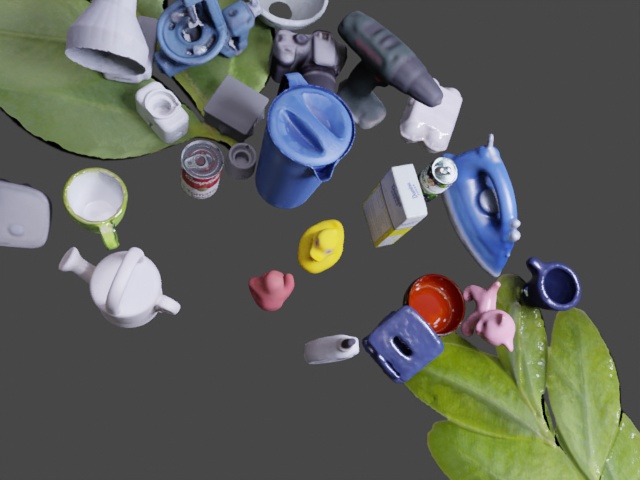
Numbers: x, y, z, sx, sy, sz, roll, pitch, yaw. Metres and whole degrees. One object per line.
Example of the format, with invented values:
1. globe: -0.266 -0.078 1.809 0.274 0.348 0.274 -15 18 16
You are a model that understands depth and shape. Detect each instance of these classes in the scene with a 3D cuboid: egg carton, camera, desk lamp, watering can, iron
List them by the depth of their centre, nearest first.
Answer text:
1. watering can: -0.293 0.067 0.843 0.173 0.193 0.101 4 73 -14
2. desk lamp: -0.333 -0.344 0.940 0.118 0.213 0.203 7 73 -13
3. camera: -0.019 -0.318 1.079 0.143 0.100 0.137 4 73 -14
4. iron: 0.324 -0.066 1.079 0.119 0.141 0.258 -13 78 -18
5. egg carton: 0.219 -0.250 1.142 0.107 0.069 0.150 23 70 -8

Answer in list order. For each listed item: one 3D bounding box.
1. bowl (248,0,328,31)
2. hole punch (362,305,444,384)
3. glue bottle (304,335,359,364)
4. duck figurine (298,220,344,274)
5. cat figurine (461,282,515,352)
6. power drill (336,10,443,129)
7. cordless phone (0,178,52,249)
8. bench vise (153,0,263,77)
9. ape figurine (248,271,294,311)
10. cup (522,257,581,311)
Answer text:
1. bowl: -0.071 -0.474 1.124 0.168 0.074 0.167 4 73 -14
2. hole punch: 0.142 0.182 0.985 0.101 0.091 0.108 -41 88 -21
3. glue bottle: 0.028 0.172 0.912 0.078 0.173 0.037 -2 75 -15
4. duck figurine: 0.009 0.004 1.002 0.077 0.086 0.105 36 69 -3
5. cat figurine: 0.310 0.137 1.029 0.067 0.117 0.128 9 72 -12
6. power drill: 0.110 -0.294 1.050 0.076 0.208 0.229 -39 87 -21
7. cordless phone: -0.478 -0.057 0.833 0.148 0.185 0.094 7 73 -13
8. bench vise: -0.196 -0.393 0.988 0.121 0.219 0.208 40 68 -1
9. ape figurine: -0.080 0.077 0.954 0.078 0.092 0.076 16 71 -10
10. cup: 0.418 0.086 1.086 0.118 0.095 0.092 45 68 1
